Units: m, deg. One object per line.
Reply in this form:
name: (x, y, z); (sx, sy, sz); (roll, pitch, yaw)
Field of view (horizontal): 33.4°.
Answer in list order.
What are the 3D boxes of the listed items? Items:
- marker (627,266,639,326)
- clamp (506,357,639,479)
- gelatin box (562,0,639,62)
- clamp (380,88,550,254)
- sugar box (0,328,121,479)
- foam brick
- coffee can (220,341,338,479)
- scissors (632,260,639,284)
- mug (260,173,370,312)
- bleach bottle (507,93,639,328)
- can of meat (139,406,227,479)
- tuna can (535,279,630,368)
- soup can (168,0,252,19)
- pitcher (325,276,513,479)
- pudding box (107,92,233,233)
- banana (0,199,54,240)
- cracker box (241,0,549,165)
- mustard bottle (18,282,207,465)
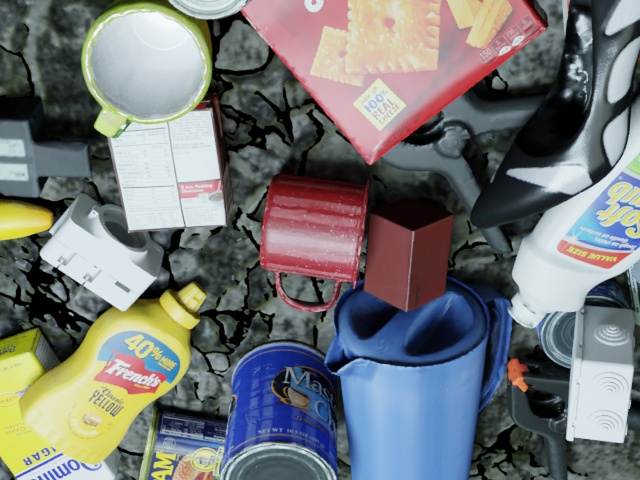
marker: (0.279, 0.023, 0.941); (0.020, 0.020, 0.121); (-13, 121, 9)
clamp: (0.227, 0.172, 1.020); (0.171, 0.039, 0.120); (32, 113, -23)
gelatin box: (0.232, -0.172, 0.813); (0.089, 0.030, 0.073); (-8, 121, 6)
clamp: (0.116, -0.093, 0.861); (0.209, 0.036, 0.165); (28, 118, -15)
sugar box: (-0.273, 0.174, 1.028); (0.093, 0.048, 0.176); (-19, 119, 11)
foam brick: (0.073, 0.011, 0.893); (0.052, 0.051, 0.078); (-20, 124, -40)
coffee can: (-0.034, 0.174, 0.968); (0.103, 0.140, 0.103); (1, 122, 1)
scissors: (0.359, -0.019, 0.913); (0.202, 0.016, 0.096); (-38, 131, 10)
mug: (-0.006, 0.001, 0.885); (0.081, 0.093, 0.117); (8, 94, 2)
bleach bottle: (0.247, -0.023, 0.872); (0.102, 0.068, 0.251); (30, 113, -14)
can of meat: (-0.132, 0.219, 1.048); (0.084, 0.057, 0.102); (11, 121, -8)
tuna can: (0.238, 0.075, 0.965); (0.086, 0.033, 0.086); (1, 122, 1)
soup can: (-0.059, -0.184, 0.685); (0.068, 0.102, 0.068); (4, 114, 10)
pitcher: (0.092, 0.154, 0.972); (0.149, 0.145, 0.243); (5, 126, 12)
pudding box: (-0.124, -0.063, 0.883); (0.090, 0.039, 0.113); (-3, 120, 4)
banana: (-0.327, 0.004, 0.932); (0.198, 0.037, 0.069); (-27, 135, 18)
cracker box: (0.034, -0.187, 0.762); (0.164, 0.072, 0.213); (-36, 103, 20)
mustard bottle: (-0.174, 0.111, 0.963); (0.191, 0.058, 0.096); (-46, 121, 4)
